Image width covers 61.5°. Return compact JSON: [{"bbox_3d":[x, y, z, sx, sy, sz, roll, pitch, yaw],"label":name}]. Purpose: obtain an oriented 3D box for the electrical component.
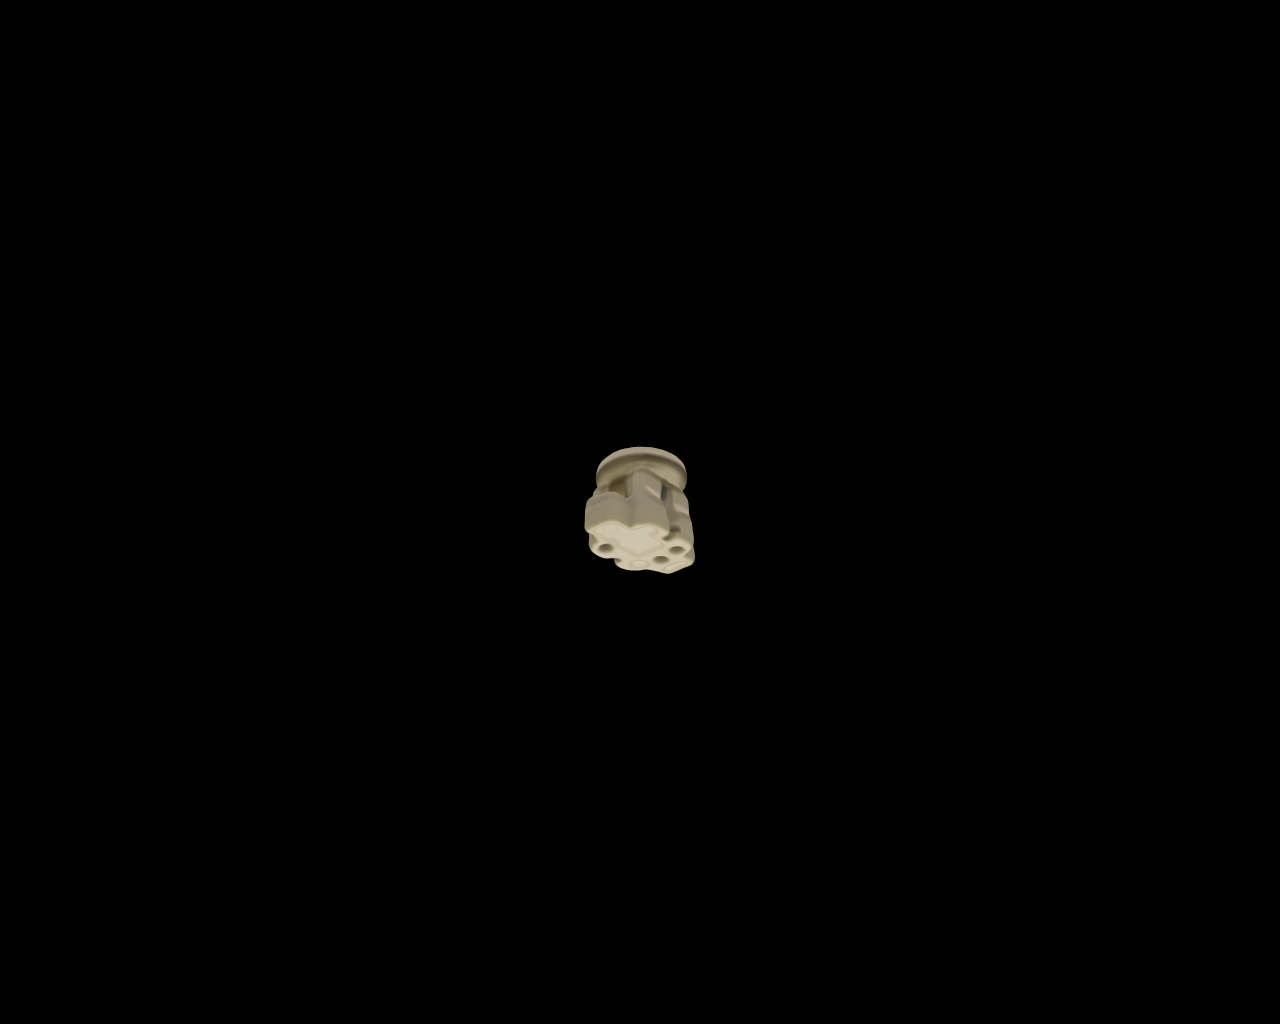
[{"bbox_3d":[0.001,-0.003,0.650,0.058,0.057,0.078,-24,-38,34],"label":"electrical component"}]
